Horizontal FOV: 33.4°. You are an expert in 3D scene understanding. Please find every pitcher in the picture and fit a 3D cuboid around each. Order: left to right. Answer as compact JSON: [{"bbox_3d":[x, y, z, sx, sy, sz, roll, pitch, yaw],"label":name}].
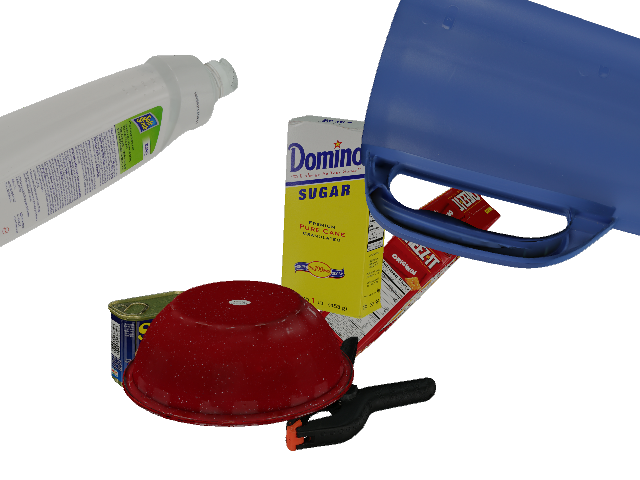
[{"bbox_3d":[0.150,-0.066,0.663,0.243,0.149,0.144,18,29,9],"label":"pitcher"}]

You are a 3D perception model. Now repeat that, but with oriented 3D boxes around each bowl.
[{"bbox_3d":[-0.056,0.068,0.736,0.162,0.055,0.162,0,17,0],"label":"bowl"}]

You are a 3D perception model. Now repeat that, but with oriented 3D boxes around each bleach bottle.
[{"bbox_3d":[-0.177,-0.079,0.842,0.250,0.068,0.103,-28,-26,-24],"label":"bleach bottle"}]

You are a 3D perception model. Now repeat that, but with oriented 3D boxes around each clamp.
[{"bbox_3d":[0.021,0.157,1.101,0.171,0.039,0.120,-21,33,-34],"label":"clamp"}]

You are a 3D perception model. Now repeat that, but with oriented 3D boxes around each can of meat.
[{"bbox_3d":[-0.176,0.107,1.149,0.101,0.084,0.058,-8,19,-35],"label":"can of meat"}]

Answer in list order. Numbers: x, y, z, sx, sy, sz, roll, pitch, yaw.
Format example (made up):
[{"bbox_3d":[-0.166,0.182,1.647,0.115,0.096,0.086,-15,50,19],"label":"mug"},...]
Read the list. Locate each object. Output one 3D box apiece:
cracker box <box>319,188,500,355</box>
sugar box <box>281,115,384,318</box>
[{"bbox_3d":[0.097,0.037,1.269,0.214,0.072,0.163,-49,-9,33],"label":"cracker box"},{"bbox_3d":[0.013,-0.023,0.990,0.093,0.176,0.048,10,18,31],"label":"sugar box"}]
